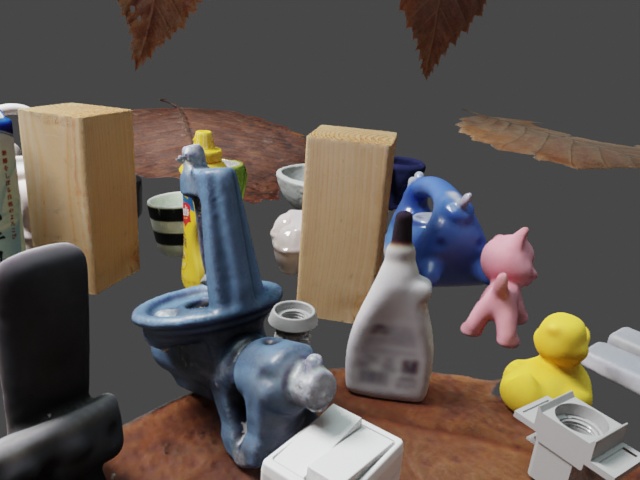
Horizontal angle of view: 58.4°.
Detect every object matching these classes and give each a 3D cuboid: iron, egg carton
[{"bbox_3d":[0.150,-0.028,0.797,0.119,0.141,0.258,-1,21,-12],"label":"iron"},{"bbox_3d":[0.007,0.003,0.790,0.150,0.069,0.107,1,20,-10],"label":"egg carton"}]

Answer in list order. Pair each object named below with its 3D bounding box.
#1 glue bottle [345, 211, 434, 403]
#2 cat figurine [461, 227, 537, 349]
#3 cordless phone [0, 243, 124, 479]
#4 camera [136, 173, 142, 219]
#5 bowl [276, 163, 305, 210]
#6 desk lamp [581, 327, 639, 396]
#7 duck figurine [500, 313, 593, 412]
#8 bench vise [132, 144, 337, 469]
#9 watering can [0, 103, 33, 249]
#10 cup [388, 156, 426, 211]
[{"bbox_3d":[0.066,0.058,0.501,0.078,0.173,0.037,7,20,8],"label":"glue bottle"},{"bbox_3d":[0.210,0.042,0.652,0.067,0.118,0.128,12,22,22],"label":"cat figurine"},{"bbox_3d":[-0.191,0.096,0.327,0.093,0.185,0.148,17,24,33],"label":"cordless phone"},{"bbox_3d":[-0.356,-0.071,0.874,0.143,0.101,0.136,2,20,-5],"label":"camera"},{"bbox_3d":[0.004,-0.083,1.017,0.167,0.075,0.167,4,20,-1],"label":"bowl"},{"bbox_3d":[0.367,0.055,0.507,0.118,0.214,0.202,-13,26,-38],"label":"desk lamp"},{"bbox_3d":[0.210,0.109,0.517,0.105,0.086,0.077,-13,26,-39],"label":"duck figurine"},{"bbox_3d":[-0.058,0.044,0.447,0.206,0.220,0.122,15,23,27],"label":"bench vise"},{"bbox_3d":[-0.409,-0.086,0.768,0.172,0.194,0.101,16,23,30],"label":"watering can"},{"bbox_3d":[0.139,-0.099,1.056,0.091,0.095,0.118,16,23,30],"label":"cup"}]
